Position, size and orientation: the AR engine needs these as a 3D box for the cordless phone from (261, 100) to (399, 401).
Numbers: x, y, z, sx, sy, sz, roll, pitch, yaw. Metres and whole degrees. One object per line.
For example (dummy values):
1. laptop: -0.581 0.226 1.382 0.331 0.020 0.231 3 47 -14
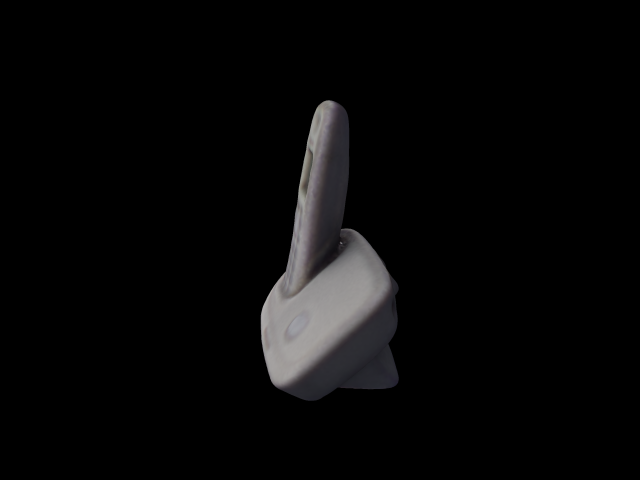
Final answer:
1. cordless phone: 0.004 0.001 0.400 0.094 0.185 0.147 -4 19 -11
